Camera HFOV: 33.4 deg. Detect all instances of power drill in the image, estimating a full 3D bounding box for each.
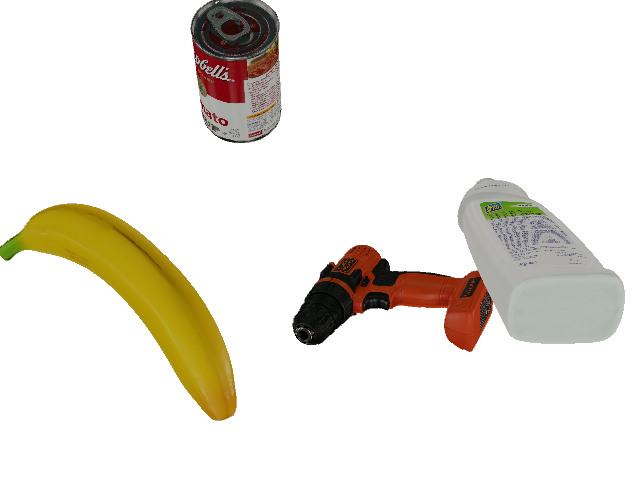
[{"bbox_3d":[0.080,0.067,1.139,0.188,0.057,0.184,9,30,21],"label":"power drill"}]

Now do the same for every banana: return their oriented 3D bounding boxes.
[{"bbox_3d":[-0.118,0.031,0.667,0.198,0.070,0.037,35,32,20],"label":"banana"}]

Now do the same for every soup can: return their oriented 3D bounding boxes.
[{"bbox_3d":[-0.065,-0.135,0.852,0.068,0.068,0.102,0,-34,-1],"label":"soup can"}]

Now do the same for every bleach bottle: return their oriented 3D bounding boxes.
[{"bbox_3d":[0.189,0.003,0.984,0.102,0.068,0.251,-1,26,-5],"label":"bleach bottle"}]
